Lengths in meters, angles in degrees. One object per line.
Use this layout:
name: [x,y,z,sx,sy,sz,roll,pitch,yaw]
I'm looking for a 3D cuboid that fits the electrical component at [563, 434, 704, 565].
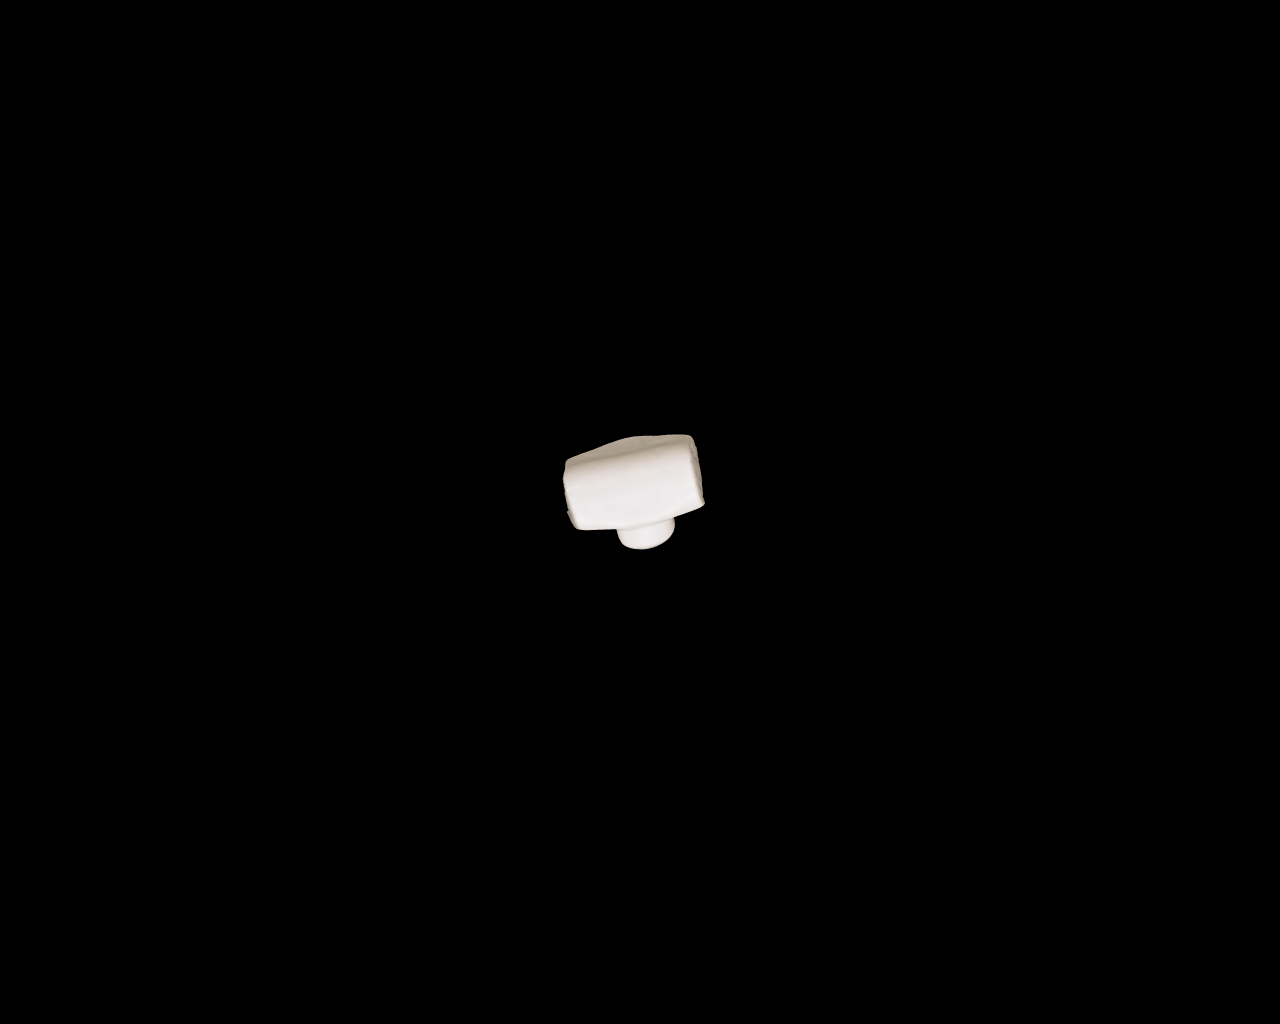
electrical component: [0.001,-0.003,0.650,0.077,0.079,0.044,-11,30,7]
